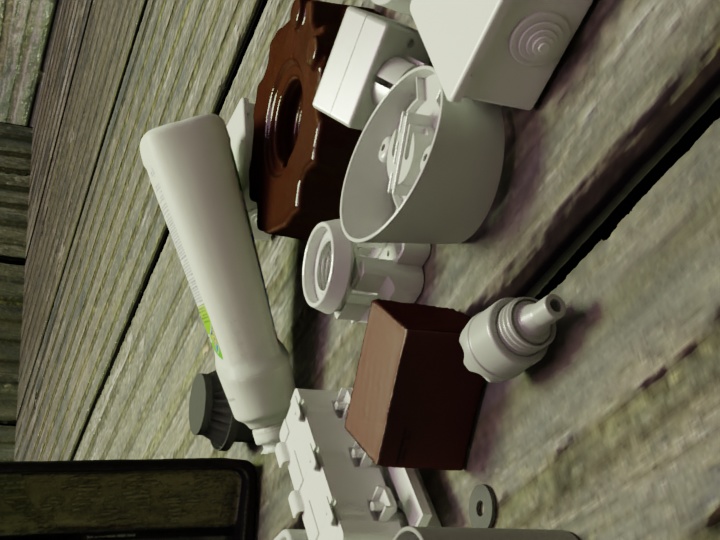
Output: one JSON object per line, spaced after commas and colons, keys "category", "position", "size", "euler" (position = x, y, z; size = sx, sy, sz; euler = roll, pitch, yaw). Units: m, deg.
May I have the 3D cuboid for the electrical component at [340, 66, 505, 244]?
{"category": "electrical component", "position": [0.033, -0.060, 0.583], "size": [0.099, 0.064, 0.099], "euler": [-173, 90, -68]}

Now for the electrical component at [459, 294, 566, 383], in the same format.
{"category": "electrical component", "position": [0.074, 0.028, 0.499], "size": [0.061, 0.035, 0.035], "euler": [136, 136, -54]}

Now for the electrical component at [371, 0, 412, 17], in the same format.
{"category": "electrical component", "position": [0.037, -0.199, 0.621], "size": [0.108, 0.060, 0.108], "euler": [-173, 90, -68]}

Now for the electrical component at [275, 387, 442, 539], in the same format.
{"category": "electrical component", "position": [-0.004, 0.122, 0.620], "size": [0.121, 0.063, 0.078], "euler": [-114, 37, -51]}

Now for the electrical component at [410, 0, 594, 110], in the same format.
{"category": "electrical component", "position": [0.072, -0.139, 0.534], "size": [0.099, 0.048, 0.099], "euler": [-105, 31, -43]}

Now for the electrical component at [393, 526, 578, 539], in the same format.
{"category": "electrical component", "position": [0.058, 0.144, 0.444], "size": [0.079, 0.077, 0.044], "euler": [-109, 34, -47]}

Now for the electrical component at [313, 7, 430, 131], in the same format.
{"category": "electrical component", "position": [0.021, -0.112, 0.649], "size": [0.077, 0.047, 0.065], "euler": [35, 111, 39]}

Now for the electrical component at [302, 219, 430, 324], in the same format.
{"category": "electrical component", "position": [0.000, 0.000, 0.655], "size": [0.078, 0.057, 0.058], "euler": [121, 148, -44]}

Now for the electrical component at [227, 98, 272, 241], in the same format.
{"category": "electrical component", "position": [-0.087, -0.081, 0.902], "size": [0.099, 0.048, 0.099], "euler": [130, 141, -53]}

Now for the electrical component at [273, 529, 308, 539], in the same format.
{"category": "electrical component", "position": [-0.019, 0.205, 0.637], "size": [0.053, 0.059, 0.095], "euler": [126, 144, -49]}
